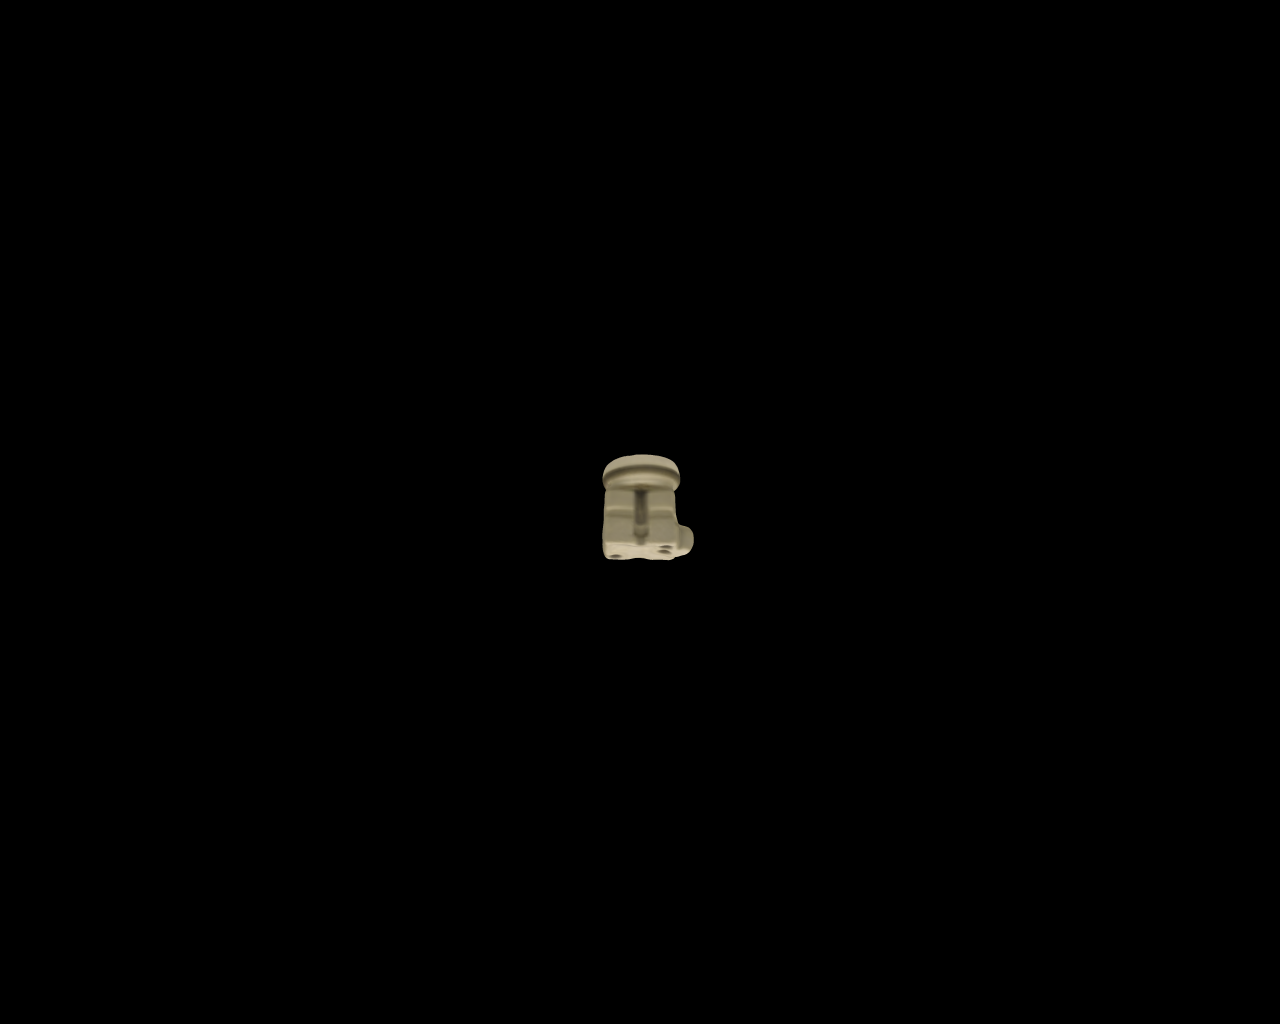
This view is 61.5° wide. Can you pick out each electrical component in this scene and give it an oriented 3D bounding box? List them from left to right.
[{"bbox_3d":[0.001,-0.003,0.650,0.066,0.055,0.048,1,-19,-2],"label":"electrical component"}]
